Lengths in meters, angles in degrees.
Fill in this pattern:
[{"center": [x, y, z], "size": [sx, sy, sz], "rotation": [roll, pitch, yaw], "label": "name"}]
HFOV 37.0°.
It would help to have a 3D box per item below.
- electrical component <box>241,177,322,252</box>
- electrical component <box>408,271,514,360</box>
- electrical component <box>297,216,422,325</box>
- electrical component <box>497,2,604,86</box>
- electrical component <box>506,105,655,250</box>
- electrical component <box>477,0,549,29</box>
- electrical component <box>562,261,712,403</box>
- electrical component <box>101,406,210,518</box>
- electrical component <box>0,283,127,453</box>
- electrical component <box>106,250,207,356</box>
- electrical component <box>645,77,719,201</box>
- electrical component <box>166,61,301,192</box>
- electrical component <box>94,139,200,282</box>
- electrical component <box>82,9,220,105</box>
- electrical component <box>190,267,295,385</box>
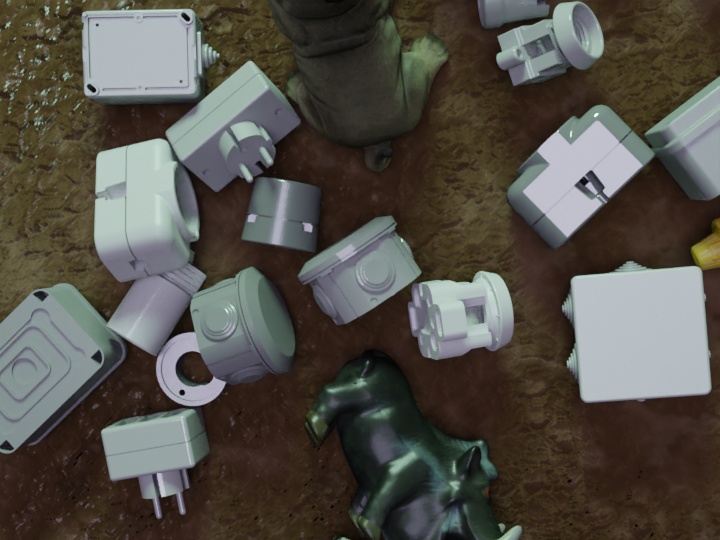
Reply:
[{"center": [-0.056, -0.040, 0.785], "size": [0.055, 0.055, 0.047], "rotation": [9, 90, 7], "label": "electrical component"}, {"center": [0.073, 0.032, 0.764], "size": [0.057, 0.078, 0.058], "rotation": [-8, 92, -14], "label": "electrical component"}, {"center": [0.000, 0.000, 0.767], "size": [0.080, 0.080, 0.051], "rotation": [-33, 93, 7], "label": "electrical component"}, {"center": [0.135, -0.157, 0.749], "size": [0.055, 0.066, 0.048], "rotation": [-18, 90, 41], "label": "electrical component"}, {"center": [0.151, -0.068, 0.758], "size": [0.095, 0.054, 0.059], "rotation": [-44, 87, 7], "label": "electrical component"}, {"center": [0.109, -0.195, 0.766], "size": [0.046, 0.040, 0.040], "rotation": [-7, 91, 1], "label": "electrical component"}, {"center": [0.195, 0.044, 0.759], "size": [0.100, 0.048, 0.099], "rotation": [-5, 92, 7], "label": "electrical component"}, {"center": [-0.149, 0.148, 0.807], "size": [0.066, 0.047, 0.076], "rotation": [-11, 91, 7], "label": "electrical component"}, {"center": [-0.241, 0.073, 0.810], "size": [0.113, 0.057, 0.078], "rotation": [-43, 87, 7], "label": "electrical component"}, {"center": [-0.149, 0.019, 0.802], "size": [0.043, 0.043, 0.081], "rotation": [30, 79, 5], "label": "electrical component"}, {"center": [0.258, -0.103, 0.731], "size": [0.113, 0.078, 0.057], "rotation": [-38, 90, 7], "label": "electrical component"}, {"center": [-0.085, -0.092, 0.772], "size": [0.083, 0.047, 0.075], "rotation": [-39, 50, 7], "label": "electrical component"}, {"center": [-0.154, -0.045, 0.780], "size": [0.059, 0.053, 0.095], "rotation": [-12, 57, 7], "label": "electrical component"}, {"center": [-0.150, -0.155, 0.792], "size": [0.096, 0.061, 0.061], "rotation": [-1, 92, -1], "label": "electrical component"}, {"center": [-0.083, 0.042, 0.779], "size": [0.051, 0.080, 0.080], "rotation": [-20, 90, 13], "label": "electrical component"}]
